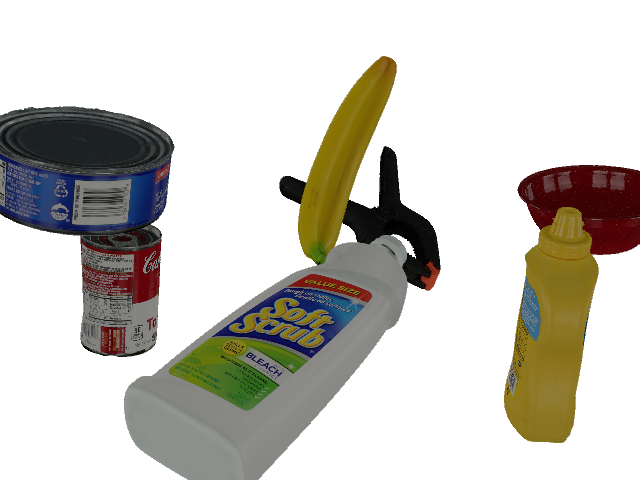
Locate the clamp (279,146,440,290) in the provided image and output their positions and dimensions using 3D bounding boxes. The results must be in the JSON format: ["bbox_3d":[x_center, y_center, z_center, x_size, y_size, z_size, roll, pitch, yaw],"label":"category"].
[{"bbox_3d":[0.059,-0.023,1.224,0.164,0.210,0.036,-13,-38,-25],"label":"clamp"}]

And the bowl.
[{"bbox_3d":[0.285,-0.028,1.106,0.162,0.055,0.162,-2,23,1],"label":"bowl"}]

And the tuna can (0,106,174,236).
[{"bbox_3d":[-0.113,-0.034,0.502,0.086,0.034,0.086,8,23,-4],"label":"tuna can"}]

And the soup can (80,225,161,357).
[{"bbox_3d":[-0.172,0.041,0.916,0.068,0.102,0.068,5,20,-2],"label":"soup can"}]

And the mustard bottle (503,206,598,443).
[{"bbox_3d":[0.190,0.063,0.874,0.058,0.192,0.096,4,25,3],"label":"mustard bottle"}]

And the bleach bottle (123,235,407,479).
[{"bbox_3d":[-0.020,0.068,0.759,0.103,0.068,0.250,24,43,24],"label":"bleach bottle"}]

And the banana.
[{"bbox_3d":[0.020,-0.060,0.893,0.037,0.197,0.070,28,-22,-29],"label":"banana"}]
